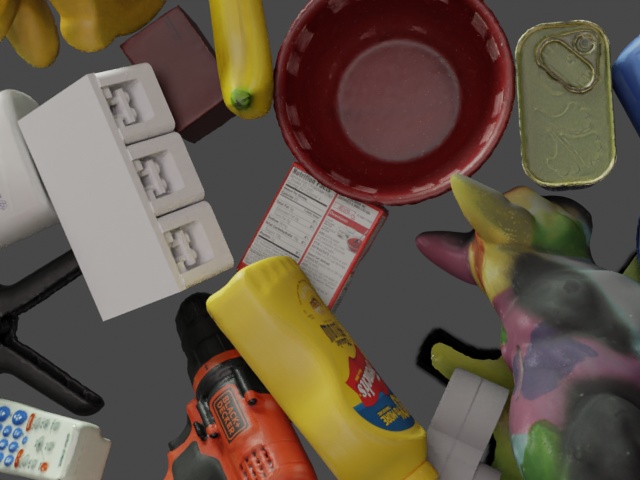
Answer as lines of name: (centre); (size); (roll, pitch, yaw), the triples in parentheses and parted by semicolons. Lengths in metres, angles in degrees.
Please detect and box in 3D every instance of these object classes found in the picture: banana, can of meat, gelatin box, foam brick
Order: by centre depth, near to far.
can of meat: (0.159, -0.083, 0.693); (0.057, 0.084, 0.102); (-4, 88, 13)
banana: (-0.054, -0.151, 0.713); (0.037, 0.070, 0.198); (-5, 60, -10)
gelatin box: (-0.005, 0.001, 0.743); (0.073, 0.030, 0.089); (29, 91, 11)
foam brick: (-0.094, -0.116, 0.756); (0.053, 0.051, 0.078); (-34, 81, 4)

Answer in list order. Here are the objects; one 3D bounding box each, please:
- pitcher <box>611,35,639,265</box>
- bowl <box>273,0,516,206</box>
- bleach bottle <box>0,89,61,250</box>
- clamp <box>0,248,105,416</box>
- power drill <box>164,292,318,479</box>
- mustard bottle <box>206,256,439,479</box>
pitcher: (0.275, -0.026, 0.659); (0.149, 0.145, 0.243); (-26, 78, -9)
bowl: (0.051, -0.101, 0.729); (0.162, 0.055, 0.162); (-1, 85, 9)
bleach bottle: (-0.310, -0.015, 0.778); (0.251, 0.068, 0.102); (-21, 82, 9)
clamp: (-0.228, 0.055, 0.770); (0.171, 0.039, 0.120); (9, 84, 10)
power drill: (-0.102, 0.146, 0.711); (0.188, 0.057, 0.184); (-44, 45, 13)
mustard bottle: (0.012, 0.099, 0.667); (0.058, 0.096, 0.192); (-41, 79, 13)
